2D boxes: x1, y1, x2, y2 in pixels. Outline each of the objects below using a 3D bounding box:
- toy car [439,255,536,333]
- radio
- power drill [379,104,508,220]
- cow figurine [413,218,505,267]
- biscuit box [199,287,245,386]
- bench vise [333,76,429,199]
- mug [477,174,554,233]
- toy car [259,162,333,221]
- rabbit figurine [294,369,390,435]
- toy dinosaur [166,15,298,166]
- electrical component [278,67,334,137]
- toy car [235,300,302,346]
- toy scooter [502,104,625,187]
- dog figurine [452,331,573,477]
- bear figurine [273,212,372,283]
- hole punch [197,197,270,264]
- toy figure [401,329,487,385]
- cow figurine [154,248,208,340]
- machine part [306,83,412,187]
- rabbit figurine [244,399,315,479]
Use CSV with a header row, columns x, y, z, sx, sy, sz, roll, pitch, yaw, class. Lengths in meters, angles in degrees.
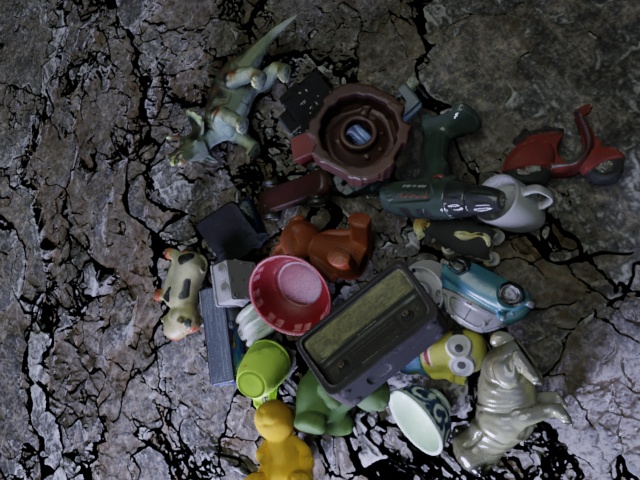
x,y,z,sx,sy,sz,roll,pitch,yaw,class
0.257,0.096,0.871,0.162,0.109,0.103,27,90,13,toy car
0.087,0.155,0.877,0.229,0.073,0.131,-40,47,5,radio
0.218,-0.124,0.907,0.232,0.086,0.207,-6,62,43,power drill
0.225,-0.009,0.925,0.168,0.098,0.068,19,92,34,cow figurine
-0.199,0.198,1.114,0.063,0.059,0.202,-16,73,22,biscuit box
0.106,-0.198,1.011,0.240,0.128,0.224,-42,68,18,bench vise
0.325,-0.057,0.870,0.109,0.107,0.081,-29,51,43,mug
-0.052,-0.094,1.091,0.202,0.053,0.089,-16,74,43,toy car
0.055,0.262,0.948,0.170,0.121,0.159,-22,49,36,rabbit figurine
-0.192,-0.317,1.186,0.192,0.131,0.404,23,84,27,toy dinosaur
-0.019,-0.274,1.120,0.134,0.058,0.115,-42,63,13,electrical component
-0.088,0.137,1.073,0.202,0.056,0.073,-37,67,15,toy car
0.395,-0.153,0.882,0.184,0.075,0.135,-2,80,23,toy scooter
0.264,0.256,0.839,0.190,0.121,0.172,-36,69,17,dog figurine
-0.002,0.000,1.022,0.196,0.131,0.120,23,67,23,bear figurine
-0.180,-0.021,1.144,0.142,0.092,0.115,-29,98,16,hole punch
0.191,0.188,0.913,0.180,0.089,0.082,-10,110,34,toy figure
-0.292,0.121,1.165,0.127,0.085,0.195,10,84,34,cow figurine
0.067,-0.181,0.929,0.179,0.056,0.179,-1,78,5,machine part
-0.063,0.362,0.961,0.122,0.162,0.173,-13,97,26,rabbit figurine
